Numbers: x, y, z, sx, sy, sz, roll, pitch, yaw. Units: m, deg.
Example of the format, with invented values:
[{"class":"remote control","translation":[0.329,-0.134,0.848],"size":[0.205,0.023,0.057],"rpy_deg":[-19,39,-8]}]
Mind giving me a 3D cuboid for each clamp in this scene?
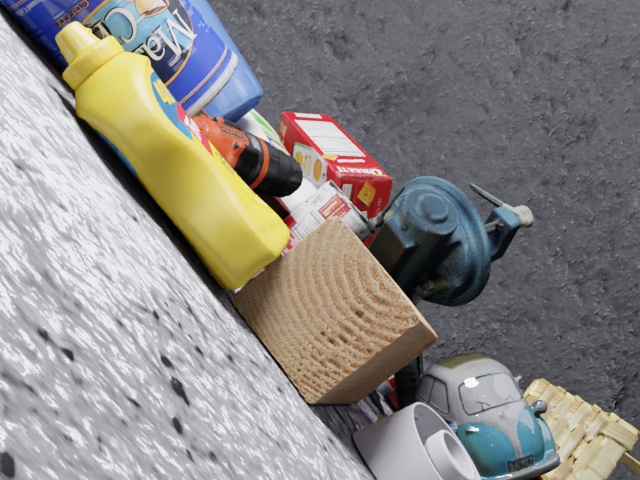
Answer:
[{"class":"clamp","translation":[0.088,0.085,1.138],"size":[0.164,0.036,0.210],"rpy_deg":[51,34,-71]}]

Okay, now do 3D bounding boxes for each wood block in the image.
[{"class":"wood block","translation":[0.019,0.058,0.772],"size":[0.090,0.091,0.206],"rpy_deg":[52,2,13]}]

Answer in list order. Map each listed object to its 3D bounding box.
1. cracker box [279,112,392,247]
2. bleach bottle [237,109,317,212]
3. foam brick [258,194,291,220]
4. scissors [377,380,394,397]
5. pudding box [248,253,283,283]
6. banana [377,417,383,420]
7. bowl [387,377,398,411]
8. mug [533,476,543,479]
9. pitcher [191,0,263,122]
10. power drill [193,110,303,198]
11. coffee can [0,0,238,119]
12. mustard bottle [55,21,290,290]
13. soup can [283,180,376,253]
[{"class":"cracker box","translation":[0.006,-0.037,1.233],"size":[0.214,0.072,0.164],"rpy_deg":[-127,-139,-58]},{"class":"bleach bottle","translation":[-0.045,-0.062,1.154],"size":[0.102,0.068,0.251],"rpy_deg":[44,5,-41]},{"class":"foam brick","translation":[-0.066,-0.031,1.022],"size":[0.051,0.053,0.078],"rpy_deg":[52,4,27]},{"class":"scissors","translation":[0.042,0.121,1.220],"size":[0.096,0.016,0.202],"rpy_deg":[50,2,-16]},{"class":"pudding box","translation":[-0.078,-0.024,0.815],"size":[0.090,0.039,0.113],"rpy_deg":[52,0,43]},{"class":"banana","translation":[0.118,0.219,0.859],"size":[0.198,0.037,0.069],"rpy_deg":[51,2,3]},{"class":"bowl","translation":[0.136,0.208,1.224],"size":[0.162,0.055,0.162],"rpy_deg":[52,2,-3]},{"class":"mug","translation":[0.187,0.263,0.959],"size":[0.093,0.081,0.117],"rpy_deg":[52,2,15]},{"class":"pitcher","translation":[-0.171,-0.219,1.130],"size":[0.243,0.145,0.149],"rpy_deg":[55,33,-3]},{"class":"power drill","translation":[-0.111,-0.115,0.940],"size":[0.188,0.057,0.184],"rpy_deg":[49,17,30]},{"class":"coffee can","translation":[-0.140,-0.148,0.746],"size":[0.140,0.103,0.103],"rpy_deg":[50,3,-24]},{"class":"mustard bottle","translation":[-0.099,-0.058,0.678],"size":[0.191,0.058,0.096],"rpy_deg":[50,4,-8]},{"class":"soup can","translation":[-0.007,0.001,1.003],"size":[0.068,0.102,0.068],"rpy_deg":[48,1,-2]}]
